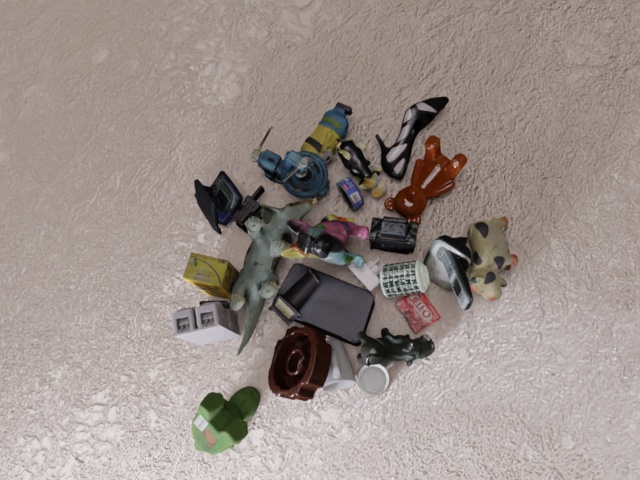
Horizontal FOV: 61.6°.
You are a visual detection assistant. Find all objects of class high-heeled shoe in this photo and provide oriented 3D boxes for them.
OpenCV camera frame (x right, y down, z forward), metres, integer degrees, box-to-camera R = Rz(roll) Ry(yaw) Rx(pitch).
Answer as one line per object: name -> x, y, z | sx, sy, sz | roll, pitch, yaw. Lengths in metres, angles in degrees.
high-heeled shoe -> 0.259, -0.267, 1.403 | 0.249, 0.086, 0.145 | -31, 75, 1

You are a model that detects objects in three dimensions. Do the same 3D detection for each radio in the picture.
radio -> 0.013, 0.154, 1.302 | 0.230, 0.073, 0.131 | 21, 76, 11

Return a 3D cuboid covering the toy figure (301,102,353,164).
toy figure -> 0.019, -0.280, 1.432 | 0.089, 0.082, 0.180 | 23, 84, 32

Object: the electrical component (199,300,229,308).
electrical component -> -0.264, 0.160, 1.320 | 0.094, 0.063, 0.021 | -4, 84, 50

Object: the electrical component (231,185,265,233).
electrical component -> -0.173, -0.080, 1.395 | 0.048, 0.074, 0.119 | 38, 77, 16

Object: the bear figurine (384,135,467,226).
bear figurine -> 0.257, -0.141, 1.339 | 0.120, 0.131, 0.196 | 41, 75, 17

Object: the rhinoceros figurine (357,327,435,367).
rhinoceros figurine -> 0.173, 0.245, 1.226 | 0.190, 0.112, 0.073 | 1, 91, -28

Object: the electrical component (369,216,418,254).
electrical component -> 0.177, -0.011, 1.302 | 0.115, 0.134, 0.058 | 5, 74, 10

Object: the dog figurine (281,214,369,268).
dog figurine -> -0.003, -0.004, 1.248 | 0.192, 0.219, 0.108 | 29, 108, 52

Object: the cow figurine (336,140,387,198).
cow figurine -> 0.108, -0.183, 1.376 | 0.068, 0.098, 0.167 | -41, 70, 21

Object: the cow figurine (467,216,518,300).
cow figurine -> 0.399, 0.048, 1.286 | 0.127, 0.085, 0.195 | -6, 75, -2

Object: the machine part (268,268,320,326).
machine part -> -0.052, 0.129, 1.260 | 0.084, 0.039, 0.139 | 36, 83, 25

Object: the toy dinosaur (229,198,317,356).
toy dinosaur -> -0.140, 0.066, 1.310 | 0.131, 0.192, 0.404 | 21, 91, 4

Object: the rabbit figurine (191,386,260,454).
rabbit figurine -> -0.198, 0.407, 1.216 | 0.121, 0.170, 0.159 | 36, 121, 17

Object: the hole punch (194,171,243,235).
hole punch -> -0.265, -0.103, 1.395 | 0.092, 0.115, 0.142 | -29, 68, -27

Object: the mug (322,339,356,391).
mug -> 0.032, 0.284, 1.246 | 0.081, 0.109, 0.107 | -15, 60, 4

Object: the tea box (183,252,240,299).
tea box -> -0.252, 0.092, 1.298 | 0.098, 0.169, 0.068 | 11, 74, 11

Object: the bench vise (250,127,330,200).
bench vise -> -0.069, -0.184, 1.337 | 0.223, 0.240, 0.129 | 38, 83, -3

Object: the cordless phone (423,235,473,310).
cordless phone -> 0.307, 0.094, 1.234 | 0.089, 0.146, 0.184 | -2, 52, -10

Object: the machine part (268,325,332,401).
machine part -> -0.045, 0.281, 1.229 | 0.179, 0.056, 0.179 | -33, 43, 37
